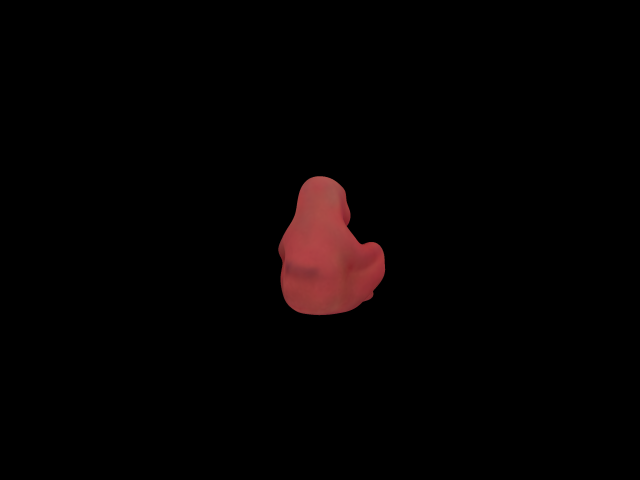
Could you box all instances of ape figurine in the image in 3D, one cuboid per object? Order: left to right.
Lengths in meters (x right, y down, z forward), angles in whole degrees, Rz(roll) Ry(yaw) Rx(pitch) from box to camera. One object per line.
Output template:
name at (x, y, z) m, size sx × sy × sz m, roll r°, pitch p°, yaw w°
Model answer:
ape figurine at (0.004, 0.001, 0.400) m, size 0.077 × 0.092 × 0.076 m, roll 8°, pitch 14°, yaw 35°
